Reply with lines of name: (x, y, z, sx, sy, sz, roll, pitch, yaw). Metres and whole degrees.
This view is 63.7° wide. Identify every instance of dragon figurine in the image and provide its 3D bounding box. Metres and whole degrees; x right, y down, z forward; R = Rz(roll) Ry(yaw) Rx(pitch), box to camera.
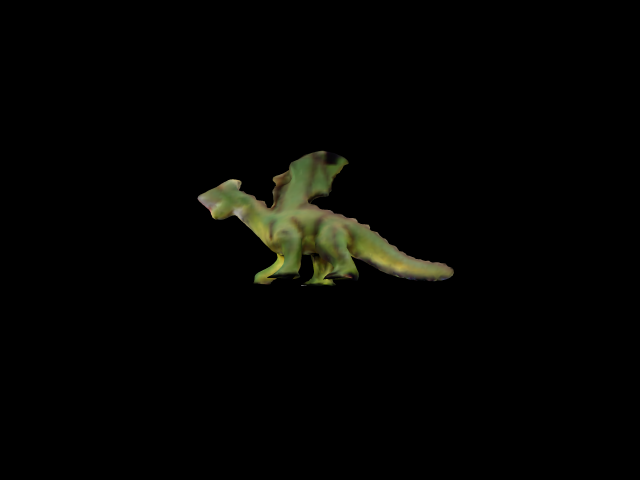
dragon figurine: (0.003, -0.043, 0.850, 0.410, 0.246, 0.120, -1, -19, 2)
